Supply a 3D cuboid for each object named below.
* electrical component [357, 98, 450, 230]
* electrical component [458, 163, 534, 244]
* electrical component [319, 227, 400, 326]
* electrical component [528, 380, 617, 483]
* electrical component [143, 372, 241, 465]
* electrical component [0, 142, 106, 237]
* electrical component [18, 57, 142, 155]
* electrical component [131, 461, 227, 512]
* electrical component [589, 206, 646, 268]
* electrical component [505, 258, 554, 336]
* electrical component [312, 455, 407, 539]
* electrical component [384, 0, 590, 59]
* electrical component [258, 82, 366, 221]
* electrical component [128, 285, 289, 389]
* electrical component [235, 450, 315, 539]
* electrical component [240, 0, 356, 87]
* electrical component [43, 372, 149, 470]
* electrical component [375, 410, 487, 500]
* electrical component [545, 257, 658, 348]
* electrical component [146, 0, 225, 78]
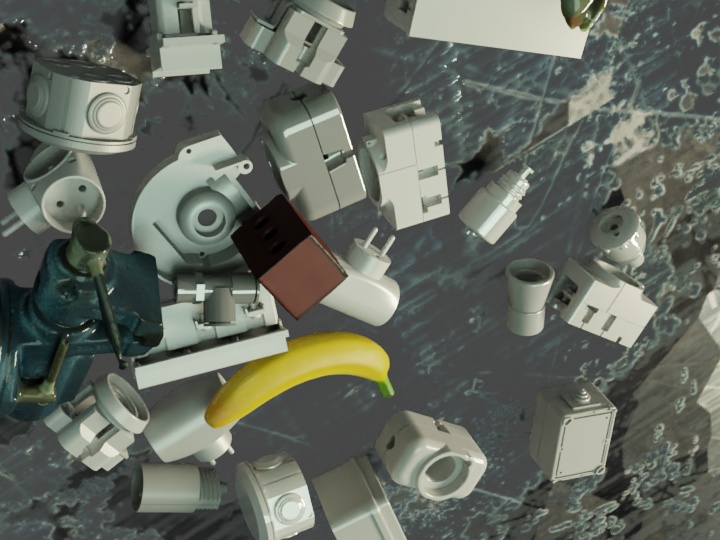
[{"bbox_3d":[0.034,-0.084,0.870,0.056,0.050,0.089,-17,123,-13],"label":"electrical component"},{"bbox_3d":[0.120,-0.058,0.926,0.040,0.040,0.078,34,101,-33],"label":"electrical component"},{"bbox_3d":[0.000,0.000,0.907,0.077,0.044,0.079,24,106,-31],"label":"electrical component"},{"bbox_3d":[0.209,0.152,1.068,0.062,0.061,0.096,-7,120,-19],"label":"electrical component"},{"bbox_3d":[-0.136,0.138,0.929,0.077,0.043,0.079,-31,125,-3],"label":"electrical component"},{"bbox_3d":[-0.223,-0.052,0.766,0.079,0.077,0.044,-35,125,0],"label":"electrical component"},{"bbox_3d":[-0.192,-0.113,0.744,0.080,0.080,0.051,6,110,-25],"label":"electrical component"},{"bbox_3d":[-0.157,0.192,0.950,0.081,0.043,0.043,6,115,-25],"label":"electrical component"},{"bbox_3d":[0.244,-0.026,0.994,0.048,0.048,0.062,-41,131,3],"label":"electrical component"},{"bbox_3d":[0.154,0.027,0.989,0.044,0.044,0.065,-12,126,-16],"label":"electrical component"},{"bbox_3d":[0.006,0.242,1.025,0.057,0.078,0.113,-25,124,-4],"label":"electrical component"},{"bbox_3d":[0.102,-0.219,0.815,0.150,0.061,0.089,2,116,-23],"label":"electrical component"},{"bbox_3d":[-0.040,-0.090,0.834,0.059,0.053,0.095,-24,124,-9],"label":"electrical component"},{"bbox_3d":[-0.127,0.047,0.868,0.121,0.079,0.063,-14,100,-15],"label":"electrical component"},{"bbox_3d":[-0.078,0.205,0.969,0.051,0.080,0.080,-17,123,-20],"label":"electrical component"},{"bbox_3d":[-0.040,-0.177,0.785,0.078,0.058,0.057,22,110,-30],"label":"electrical component"},{"bbox_3d":[-0.211,0.121,0.881,0.057,0.058,0.078,-38,125,5],"label":"electrical component"},{"bbox_3d":[0.070,0.179,1.027,0.095,0.059,0.053,20,108,-30],"label":"electrical component"},{"bbox_3d":[0.229,0.027,1.013,0.089,0.050,0.055,21,108,-30],"label":"electrical component"},{"bbox_3d":[-0.124,-0.168,0.748,0.042,0.081,0.063,-7,97,-19],"label":"electrical component"}]
